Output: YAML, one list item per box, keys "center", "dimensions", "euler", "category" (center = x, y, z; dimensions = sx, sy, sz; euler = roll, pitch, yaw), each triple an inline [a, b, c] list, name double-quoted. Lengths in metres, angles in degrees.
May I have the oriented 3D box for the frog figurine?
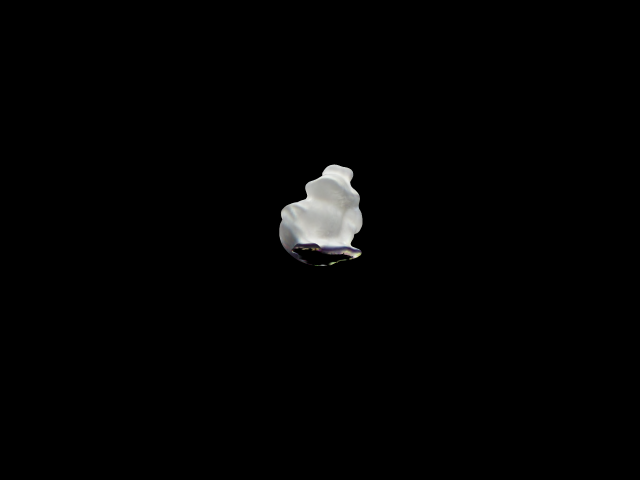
- center: [0.003, -0.043, 0.850]
  dimensions: [0.137, 0.162, 0.120]
  euler: [1, -22, -3]
  category: "frog figurine"
